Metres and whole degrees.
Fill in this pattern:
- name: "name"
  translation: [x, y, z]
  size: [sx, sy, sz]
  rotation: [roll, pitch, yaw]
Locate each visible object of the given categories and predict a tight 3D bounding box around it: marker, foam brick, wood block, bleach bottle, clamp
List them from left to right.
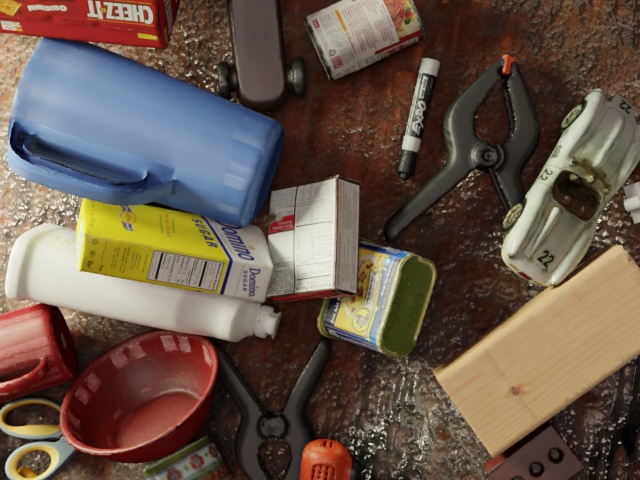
- name: "bleach bottle"
  translation: [-0.162, 0.050, 1.020]
  size: [0.251, 0.102, 0.068]
  rotation: [15, 104, 6]
- name: "clamp"
  translation: [-0.036, 0.172, 1.036]
  size: [0.120, 0.039, 0.171]
  rotation: [-12, 93, 7]
- name: "marker"
  translation: [0.096, -0.118, 1.051]
  size: [0.020, 0.020, 0.121]
  rotation: [13, 88, 5]
- name: "clamp"
  translation: [0.150, -0.076, 1.032]
  size: [0.164, 0.036, 0.210]
  rotation: [6, 87, -5]
- name: "foam brick"
  translation: [0.202, 0.214, 1.009]
  size: [0.078, 0.051, 0.053]
  rotation: [-38, 85, 1]
- name: "wood block"
  translation: [0.215, 0.101, 0.995]
  size: [0.206, 0.090, 0.091]
  rotation: [-36, 86, 2]

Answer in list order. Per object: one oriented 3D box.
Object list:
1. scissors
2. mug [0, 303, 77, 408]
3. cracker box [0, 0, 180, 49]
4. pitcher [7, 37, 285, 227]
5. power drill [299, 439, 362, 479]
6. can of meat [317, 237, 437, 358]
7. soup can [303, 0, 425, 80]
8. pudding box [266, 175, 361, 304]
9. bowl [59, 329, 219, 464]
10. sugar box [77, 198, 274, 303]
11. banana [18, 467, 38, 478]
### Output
- name: "scissors"
  translation: [-0.223, 0.203, 1.050]
  size: [0.202, 0.016, 0.096]
  rotation: [8, 68, 4]
- name: "mug"
  translation: [-0.285, 0.112, 1.024]
  size: [0.081, 0.117, 0.093]
  rotation: [-17, 111, -2]
- name: "cracker box"
  translation: [-0.205, -0.285, 1.008]
  size: [0.164, 0.072, 0.213]
  rotation: [6, 54, 4]
- name: "pitcher"
  translation: [-0.165, -0.093, 1.011]
  size: [0.243, 0.145, 0.149]
  rotation: [20, 86, 2]
- name: "power drill"
  translation: [0.062, 0.288, 1.007]
  size: [0.187, 0.057, 0.184]
  rotation: [7, 102, 2]
- name: "can of meat"
  translation: [0.054, 0.054, 1.005]
  size: [0.084, 0.057, 0.102]
  rotation: [15, 87, 47]
- name: "soup can"
  translation: [0.043, -0.205, 1.035]
  size: [0.102, 0.068, 0.068]
  rotation: [-24, 86, 3]
- name: "pudding box"
  translation: [-0.007, 0.001, 1.012]
  size: [0.090, 0.039, 0.113]
  rotation: [-9, 75, 40]
- name: "bowl"
  translation: [-0.161, 0.157, 1.011]
  size: [0.162, 0.162, 0.055]
  rotation: [-21, 124, 3]
- name: "sugar box"
  translation: [-0.136, 0.007, 0.995]
  size: [0.176, 0.093, 0.048]
  rotation: [8, 114, -16]
- name: "banana"
  translation: [-0.277, 0.326, 1.047]
  size: [0.069, 0.037, 0.198]
  rotation: [6, 87, 4]
